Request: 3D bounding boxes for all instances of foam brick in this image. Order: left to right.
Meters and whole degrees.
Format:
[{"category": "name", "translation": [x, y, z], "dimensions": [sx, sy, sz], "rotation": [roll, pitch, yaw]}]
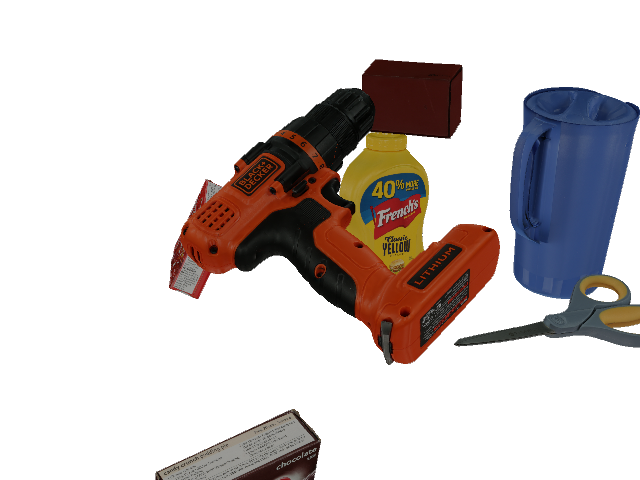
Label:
[{"category": "foam brick", "translation": [0.077, -0.121, 0.905], "dimensions": [0.078, 0.051, 0.053], "rotation": [7, 25, 17]}]

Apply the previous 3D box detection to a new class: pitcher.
[{"category": "pitcher", "translation": [0.292, -0.053, 1.288], "dimensions": [0.149, 0.243, 0.145], "rotation": [3, 26, 1]}]

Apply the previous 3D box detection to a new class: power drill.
[{"category": "power drill", "translation": [0.025, -0.015, 0.729], "dimensions": [0.188, 0.184, 0.057], "rotation": [32, -26, 28]}]

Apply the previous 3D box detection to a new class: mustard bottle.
[{"category": "mustard bottle", "translation": [0.064, -0.032, 1.076], "dimensions": [0.096, 0.192, 0.058], "rotation": [-8, 17, -28]}]

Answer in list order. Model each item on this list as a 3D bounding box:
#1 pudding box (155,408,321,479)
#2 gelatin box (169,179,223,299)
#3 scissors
[{"category": "pudding box", "translation": [-0.058, 0.175, 0.732], "dimensions": [0.113, 0.090, 0.039], "rotation": [-23, 51, -30]}, {"category": "gelatin box", "translation": [-0.103, -0.003, 0.926], "dimensions": [0.030, 0.073, 0.089], "rotation": [22, 22, -13]}, {"category": "scissors", "translation": [0.192, 0.058, 0.872], "dimensions": [0.201, 0.016, 0.096], "rotation": [2, 33, -14]}]
